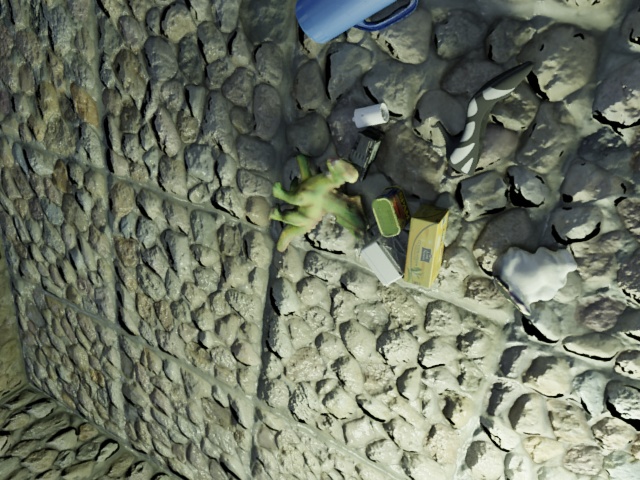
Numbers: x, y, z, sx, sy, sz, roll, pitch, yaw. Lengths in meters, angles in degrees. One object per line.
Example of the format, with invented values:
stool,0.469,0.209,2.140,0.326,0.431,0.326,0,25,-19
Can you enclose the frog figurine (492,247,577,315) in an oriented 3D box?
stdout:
frog figurine,0.460,0.066,1.114,0.159,0.122,0.138,-41,78,1

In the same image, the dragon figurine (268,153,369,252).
dragon figurine,0.004,-0.066,1.305,0.244,0.124,0.400,27,140,16
